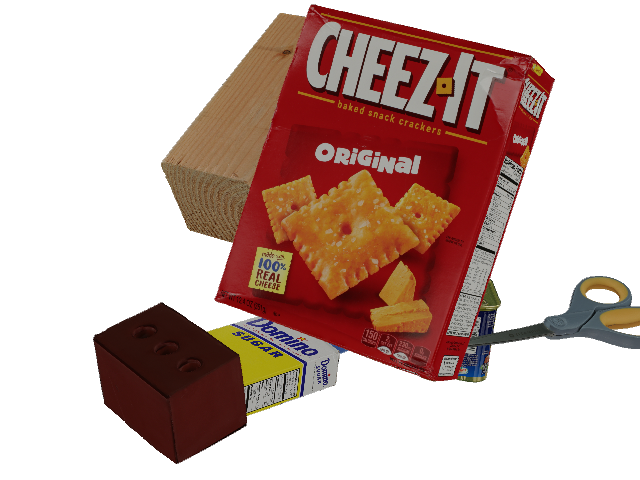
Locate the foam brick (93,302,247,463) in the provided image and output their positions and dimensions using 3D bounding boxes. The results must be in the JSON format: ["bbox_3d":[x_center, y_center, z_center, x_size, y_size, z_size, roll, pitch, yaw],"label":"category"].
[{"bbox_3d":[-0.088,0.082,0.623,0.052,0.051,0.078,-26,39,-36],"label":"foam brick"}]

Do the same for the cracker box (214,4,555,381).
[{"bbox_3d":[0.040,-0.033,0.711,0.164,0.214,0.072,19,2,24],"label":"cracker box"}]

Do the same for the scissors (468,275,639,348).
[{"bbox_3d":[0.192,0.059,0.873,0.201,0.016,0.096,3,33,-13],"label":"scissors"}]

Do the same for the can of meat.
[{"bbox_3d":[0.147,0.088,1.096,0.057,0.084,0.102,6,16,0],"label":"can of meat"}]

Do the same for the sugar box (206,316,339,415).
[{"bbox_3d":[-0.079,0.117,0.970,0.175,0.048,0.093,-17,34,-36],"label":"sugar box"}]

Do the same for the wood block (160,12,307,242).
[{"bbox_3d":[-0.040,-0.100,0.949,0.091,0.205,0.090,15,-36,26],"label":"wood block"}]

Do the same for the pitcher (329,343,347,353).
[{"bbox_3d":[-0.012,0.007,1.236,0.149,0.243,0.144,11,19,24],"label":"pitcher"}]
